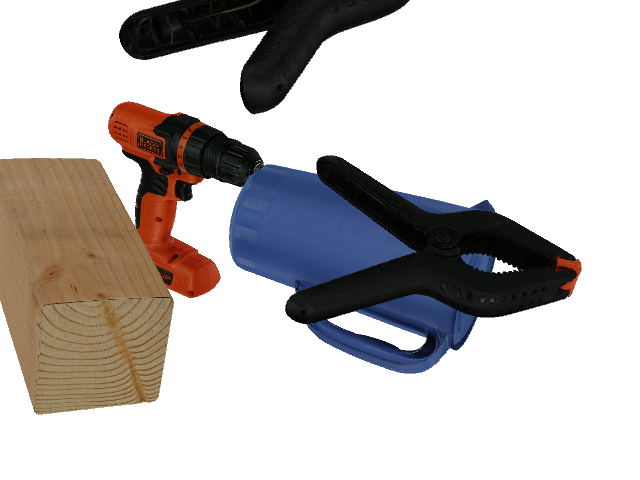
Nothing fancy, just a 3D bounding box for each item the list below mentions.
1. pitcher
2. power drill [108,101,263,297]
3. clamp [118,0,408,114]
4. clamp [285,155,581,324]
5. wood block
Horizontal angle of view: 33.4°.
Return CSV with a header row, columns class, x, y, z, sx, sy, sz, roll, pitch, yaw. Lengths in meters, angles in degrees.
class,x,y,z,sx,sy,sz,roll,pitch,yaw
pitcher,0.036,0.016,1.010,0.243,0.145,0.149,16,21,18
power drill,-0.139,-0.038,1.100,0.185,0.188,0.057,23,33,28
clamp,-0.006,-0.118,0.542,0.171,0.039,0.120,-30,45,-17
clamp,0.079,0.016,0.767,0.210,0.036,0.164,15,46,6
wood block,-0.185,0.025,0.791,0.090,0.091,0.206,-2,31,-27
